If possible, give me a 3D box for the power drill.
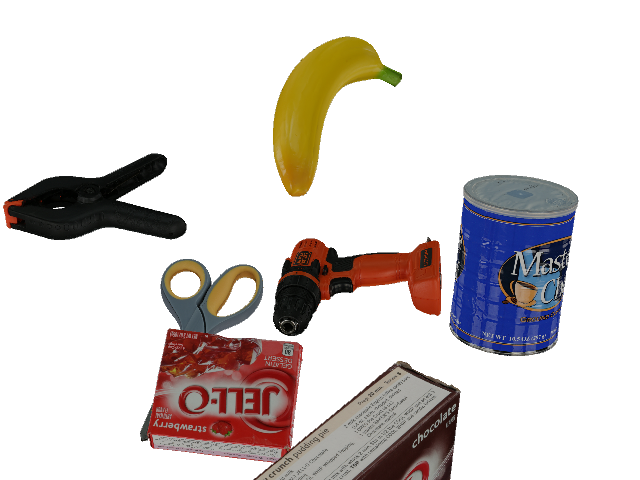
[{"bbox_3d":[0.044,0.051,1.219,0.188,0.057,0.184,0,28,9],"label":"power drill"}]

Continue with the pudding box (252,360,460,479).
[{"bbox_3d":[0.013,0.118,0.460,0.039,0.090,0.113,25,41,30],"label":"pudding box"}]

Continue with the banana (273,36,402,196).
[{"bbox_3d":[0.005,-0.108,0.813,0.037,0.069,0.197,-51,1,45],"label":"banana"}]

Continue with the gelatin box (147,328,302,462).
[{"bbox_3d":[-0.059,0.098,0.676,0.089,0.073,0.030,6,-32,1],"label":"gelatin box"}]

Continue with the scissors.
[{"bbox_3d":[-0.121,0.077,0.877,0.096,0.016,0.201,24,45,20],"label":"scissors"}]

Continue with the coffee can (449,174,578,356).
[{"bbox_3d":[0.177,0.021,0.987,0.103,0.140,0.103,3,21,-1],"label":"coffee can"}]

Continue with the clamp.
[{"bbox_3d":[-0.219,-0.043,1.043,0.171,0.039,0.120,0,35,-9],"label":"clamp"}]
